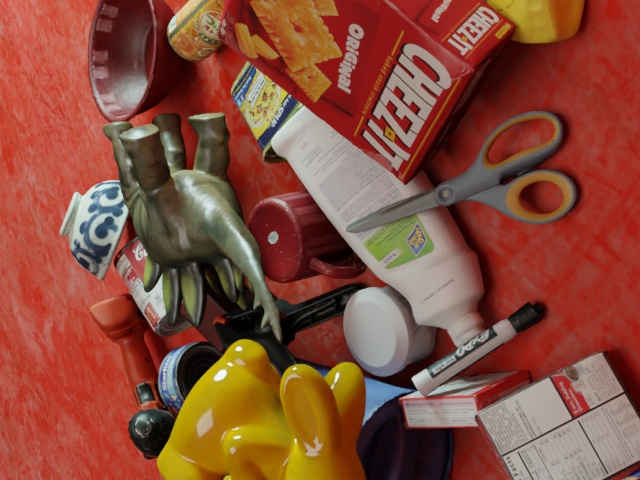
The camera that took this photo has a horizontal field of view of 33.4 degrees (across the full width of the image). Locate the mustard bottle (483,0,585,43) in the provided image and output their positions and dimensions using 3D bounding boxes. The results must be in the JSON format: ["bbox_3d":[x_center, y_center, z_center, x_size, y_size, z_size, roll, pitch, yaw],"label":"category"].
[{"bbox_3d":[0.112,-0.203,0.835,0.192,0.058,0.096,11,114,46],"label":"mustard bottle"}]

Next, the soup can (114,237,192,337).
[{"bbox_3d":[-0.181,0.051,1.210,0.102,0.068,0.069,54,134,22],"label":"soup can"}]

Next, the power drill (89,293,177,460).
[{"bbox_3d":[-0.207,0.159,1.220,0.184,0.057,0.188,89,161,-74],"label":"power drill"}]

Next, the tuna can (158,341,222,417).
[{"bbox_3d":[-0.133,0.155,1.172,0.034,0.085,0.086,-23,83,46],"label":"tuna can"}]

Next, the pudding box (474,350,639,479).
[{"bbox_3d":[0.187,0.147,0.811,0.113,0.039,0.090,-28,76,4],"label":"pudding box"}]

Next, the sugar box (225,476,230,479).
[{"bbox_3d":[-0.082,0.269,1.118,0.093,0.048,0.176,-55,33,28],"label":"sugar box"}]

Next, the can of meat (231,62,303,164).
[{"bbox_3d":[-0.033,-0.137,1.012,0.102,0.057,0.084,-49,62,42],"label":"can of meat"}]

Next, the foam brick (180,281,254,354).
[{"bbox_3d":[-0.103,0.075,1.145,0.078,0.052,0.051,39,126,32],"label":"foam brick"}]

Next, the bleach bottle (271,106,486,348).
[{"bbox_3d":[0.060,-0.014,0.932,0.103,0.067,0.251,-41,71,30],"label":"bleach bottle"}]

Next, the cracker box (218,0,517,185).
[{"bbox_3d":[0.025,-0.164,0.846,0.214,0.072,0.164,39,150,8],"label":"cracker box"}]

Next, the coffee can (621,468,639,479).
[{"bbox_3d":[0.227,0.223,0.757,0.103,0.140,0.103,15,110,45],"label":"coffee can"}]

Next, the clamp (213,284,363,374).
[{"bbox_3d":[-0.044,0.094,1.027,0.172,0.120,0.039,-12,118,39],"label":"clamp"}]

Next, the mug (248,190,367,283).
[{"bbox_3d":[-0.007,0.001,0.998,0.117,0.081,0.093,42,128,33],"label":"mug"}]

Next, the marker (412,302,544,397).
[{"bbox_3d":[0.130,0.088,0.872,0.121,0.020,0.020,-34,70,6],"label":"marker"}]

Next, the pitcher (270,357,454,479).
[{"bbox_3d":[-0.009,0.187,1.008,0.243,0.148,0.145,12,110,49],"label":"pitcher"}]

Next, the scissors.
[{"bbox_3d":[0.120,-0.026,0.859,0.202,0.016,0.096,-37,82,26],"label":"scissors"}]

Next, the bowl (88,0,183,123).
[{"bbox_3d":[-0.194,-0.205,1.158,0.162,0.055,0.162,2,92,53],"label":"bowl"}]

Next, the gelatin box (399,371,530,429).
[{"bbox_3d":[0.123,0.136,0.898,0.089,0.073,0.030,-14,91,48],"label":"gelatin box"}]
